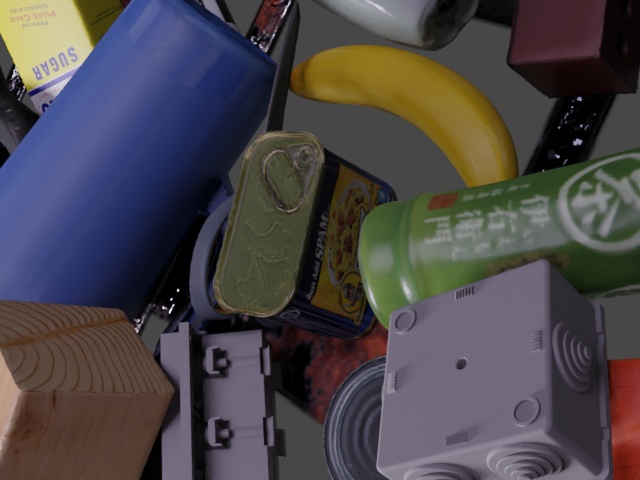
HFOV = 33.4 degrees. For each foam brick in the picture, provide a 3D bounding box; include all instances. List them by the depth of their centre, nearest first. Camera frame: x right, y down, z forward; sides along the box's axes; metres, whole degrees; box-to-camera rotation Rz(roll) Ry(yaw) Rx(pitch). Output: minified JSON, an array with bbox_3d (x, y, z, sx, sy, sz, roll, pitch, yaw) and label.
[{"bbox_3d":[0.135,-0.118,0.550,0.051,0.052,0.078,1,76,38],"label":"foam brick"}]

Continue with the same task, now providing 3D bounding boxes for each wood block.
[{"bbox_3d":[-0.172,0.146,0.618,0.090,0.090,0.206,46,120,47],"label":"wood block"}]

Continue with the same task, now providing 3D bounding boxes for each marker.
[{"bbox_3d":[-0.081,-0.178,0.760,0.020,0.020,0.121,-39,55,21],"label":"marker"}]

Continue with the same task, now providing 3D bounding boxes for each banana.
[{"bbox_3d":[0.051,-0.072,0.609,0.070,0.037,0.198,-53,51,10],"label":"banana"}]

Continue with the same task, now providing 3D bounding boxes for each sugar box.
[{"bbox_3d":[-0.181,-0.153,0.741,0.094,0.048,0.176,1,120,38],"label":"sugar box"}]

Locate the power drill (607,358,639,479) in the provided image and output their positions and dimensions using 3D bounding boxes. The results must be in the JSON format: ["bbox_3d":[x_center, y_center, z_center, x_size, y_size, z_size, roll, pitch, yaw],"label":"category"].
[{"bbox_3d":[0.092,0.147,0.457,0.185,0.057,0.187,-10,52,38],"label":"power drill"}]

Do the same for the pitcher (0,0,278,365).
[{"bbox_3d":[-0.123,-0.032,0.682,0.243,0.149,0.145,-53,37,9],"label":"pitcher"}]

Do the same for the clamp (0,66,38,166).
[{"bbox_3d":[-0.246,-0.078,0.820,0.210,0.036,0.165,55,147,22],"label":"clamp"}]

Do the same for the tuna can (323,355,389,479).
[{"bbox_3d":[0.044,0.103,0.557,0.086,0.033,0.086,-13,67,34],"label":"tuna can"}]

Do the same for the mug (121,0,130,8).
[{"bbox_3d":[-0.173,-0.226,0.806,0.117,0.081,0.093,13,83,39],"label":"mug"}]

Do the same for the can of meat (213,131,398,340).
[{"bbox_3d":[-0.004,0.001,0.597,0.058,0.083,0.102,5,78,39],"label":"can of meat"}]

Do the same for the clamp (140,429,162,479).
[{"bbox_3d":[-0.126,0.198,0.656,0.120,0.039,0.171,-25,59,44],"label":"clamp"}]

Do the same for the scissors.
[{"bbox_3d":[-0.022,-0.035,0.638,0.016,0.096,0.201,-1,57,39],"label":"scissors"}]
